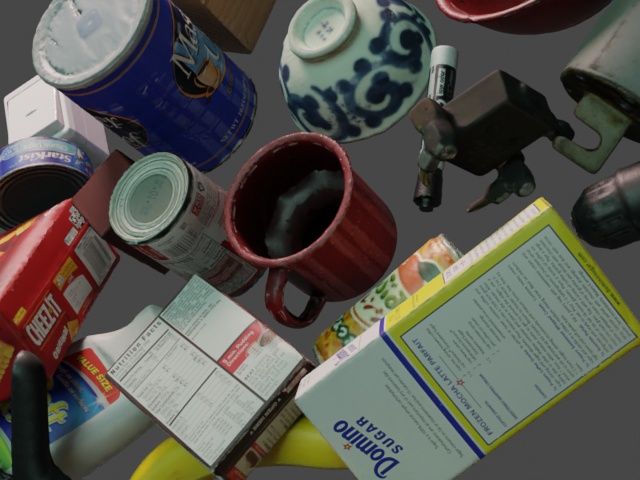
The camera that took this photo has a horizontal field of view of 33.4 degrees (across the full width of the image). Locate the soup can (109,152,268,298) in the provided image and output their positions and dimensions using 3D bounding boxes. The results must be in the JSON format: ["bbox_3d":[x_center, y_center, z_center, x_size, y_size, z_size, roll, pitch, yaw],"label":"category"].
[{"bbox_3d":[-0.087,-0.008,0.729,0.069,0.102,0.068,-14,60,26],"label":"soup can"}]

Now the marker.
[{"bbox_3d":[0.078,-0.074,0.713,0.020,0.020,0.121,-5,64,30],"label":"marker"}]

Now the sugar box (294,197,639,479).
[{"bbox_3d":[0.082,0.067,0.593,0.176,0.048,0.093,-37,95,12],"label":"sugar box"}]

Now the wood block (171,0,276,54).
[{"bbox_3d":[-0.068,-0.263,0.857,0.090,0.090,0.206,14,74,36],"label":"wood block"}]

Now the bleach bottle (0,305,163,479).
[{"bbox_3d":[-0.175,0.116,0.749,0.251,0.068,0.103,-35,52,9],"label":"bleach bottle"}]

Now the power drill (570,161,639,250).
[{"bbox_3d":[0.225,0.007,0.536,0.185,0.057,0.187,-27,43,25],"label":"power drill"}]

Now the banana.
[{"bbox_3d":[-0.058,0.144,0.678,0.198,0.037,0.069,-29,77,20],"label":"banana"}]

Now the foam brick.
[{"bbox_3d":[-0.131,-0.019,0.779,0.053,0.078,0.051,-48,52,2],"label":"foam brick"}]

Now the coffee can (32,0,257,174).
[{"bbox_3d":[-0.126,-0.122,0.788,0.103,0.140,0.103,-14,59,25],"label":"coffee can"}]

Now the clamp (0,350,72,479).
[{"bbox_3d":[-0.188,0.155,0.686,0.120,0.171,0.039,-34,8,24],"label":"clamp"}]

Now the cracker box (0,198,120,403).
[{"bbox_3d":[-0.268,0.068,0.779,0.214,0.072,0.164,-24,23,20],"label":"cracker box"}]

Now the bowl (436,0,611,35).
[{"bbox_3d":[0.153,-0.186,0.683,0.162,0.055,0.162,-32,35,26],"label":"bowl"}]

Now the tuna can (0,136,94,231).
[{"bbox_3d":[-0.220,-0.042,0.841,0.086,0.086,0.034,-30,52,16],"label":"tuna can"}]

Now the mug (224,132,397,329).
[{"bbox_3d":[-0.005,0.001,0.686,0.093,0.081,0.117,1,67,32],"label":"mug"}]

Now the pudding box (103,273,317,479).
[{"bbox_3d":[-0.065,0.085,0.657,0.114,0.039,0.090,33,77,37],"label":"pudding box"}]
